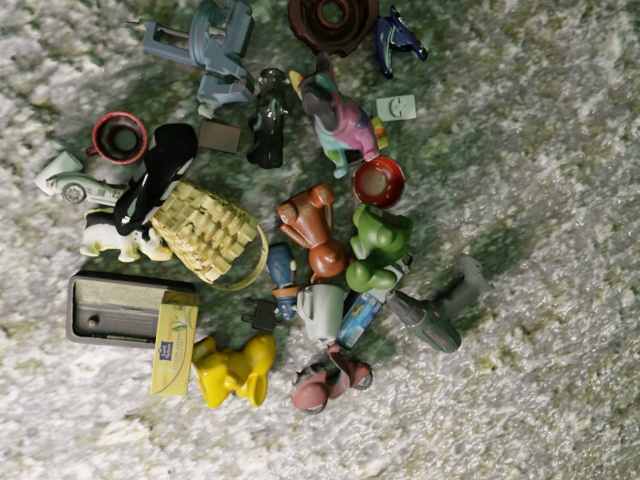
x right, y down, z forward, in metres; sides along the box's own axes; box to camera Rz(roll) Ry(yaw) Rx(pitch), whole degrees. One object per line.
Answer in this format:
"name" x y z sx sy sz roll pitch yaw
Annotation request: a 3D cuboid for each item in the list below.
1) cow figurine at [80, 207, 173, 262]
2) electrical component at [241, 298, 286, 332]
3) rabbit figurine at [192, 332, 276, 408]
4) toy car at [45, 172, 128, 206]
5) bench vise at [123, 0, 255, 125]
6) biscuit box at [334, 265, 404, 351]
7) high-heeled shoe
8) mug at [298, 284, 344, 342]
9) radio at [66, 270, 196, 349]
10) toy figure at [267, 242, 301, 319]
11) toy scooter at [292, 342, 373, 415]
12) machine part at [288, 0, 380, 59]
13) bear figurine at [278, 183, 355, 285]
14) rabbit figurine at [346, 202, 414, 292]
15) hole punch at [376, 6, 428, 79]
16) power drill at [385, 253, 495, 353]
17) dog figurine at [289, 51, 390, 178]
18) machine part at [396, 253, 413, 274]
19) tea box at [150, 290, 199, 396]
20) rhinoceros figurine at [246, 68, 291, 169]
"cow figurine" -0.364 -0.008 1.024 0.167 0.068 0.098 7 90 -14
"electrical component" -0.114 0.155 1.111 0.094 0.021 0.063 16 66 -13
"rabbit figurine" -0.159 0.258 1.082 0.173 0.122 0.162 -27 106 -27
"toy car" -0.389 -0.087 0.979 0.201 0.074 0.056 11 99 -33
"bench vise" -0.228 -0.343 0.988 0.241 0.129 0.223 18 103 6
"biscuit box" 0.092 0.133 1.143 0.059 0.063 0.202 36 89 -15
"high-heeled shoe" -0.296 -0.112 0.978 0.086 0.249 0.145 29 124 -8
"mug" 0.001 0.148 1.087 0.109 0.081 0.107 25 56 -44
"radio" -0.363 0.137 1.036 0.230 0.073 0.131 9 96 -13
"toy figure" -0.071 0.083 1.098 0.058 0.064 0.154 -15 97 -32
"toy scooter" 0.014 0.281 1.122 0.184 0.075 0.135 -23 121 -1
"machine part" 0.024 -0.447 1.057 0.179 0.056 0.179 -1 98 -11
"bear figurine" -0.002 -0.004 1.073 0.120 0.132 0.195 -26 96 -8
"rabbit figurine" 0.110 0.037 1.050 0.121 0.159 0.170 18 113 -10
"hole punch" 0.145 -0.383 1.059 0.092 0.142 0.115 -32 93 18
"power drill" 0.268 0.126 1.156 0.207 0.086 0.231 -47 118 -12
"dog figurine" 0.035 -0.245 1.023 0.108 0.191 0.219 -22 106 29
"machine part" 0.147 0.007 1.139 0.139 0.084 0.039 47 119 -5
"tea box" -0.264 0.186 0.982 0.068 0.098 0.169 8 99 -14
"rhinoceros figurine" -0.099 -0.229 1.027 0.073 0.112 0.190 4 90 -10
